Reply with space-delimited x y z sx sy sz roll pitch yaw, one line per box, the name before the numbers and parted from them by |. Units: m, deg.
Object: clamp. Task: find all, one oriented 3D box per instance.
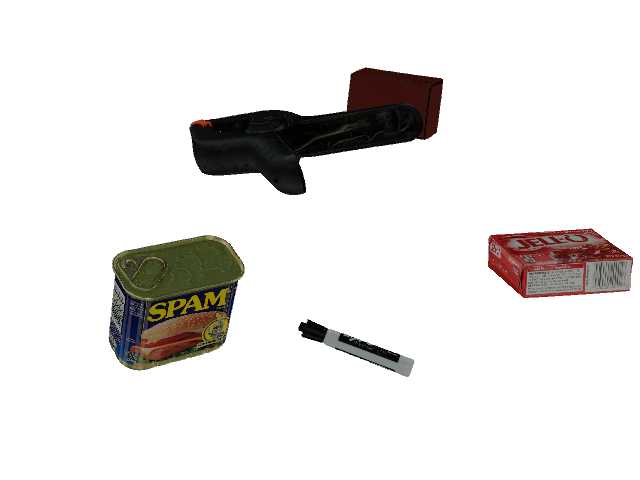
clamp | -0.033 -0.059 0.688 0.172 0.039 0.120 0 17 39

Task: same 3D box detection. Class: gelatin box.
gelatin box | 0.181 0.016 0.816 0.089 0.030 0.073 -3 18 -10

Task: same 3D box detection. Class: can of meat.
can of meat | -0.118 0.051 0.860 0.101 0.084 0.057 -12 45 -30

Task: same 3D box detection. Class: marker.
marker | 0.035 0.108 1.076 0.121 0.020 0.020 21 2 4

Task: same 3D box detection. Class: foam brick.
foam brick | 0.068 -0.127 0.983 0.078 0.051 0.053 11 18 17
